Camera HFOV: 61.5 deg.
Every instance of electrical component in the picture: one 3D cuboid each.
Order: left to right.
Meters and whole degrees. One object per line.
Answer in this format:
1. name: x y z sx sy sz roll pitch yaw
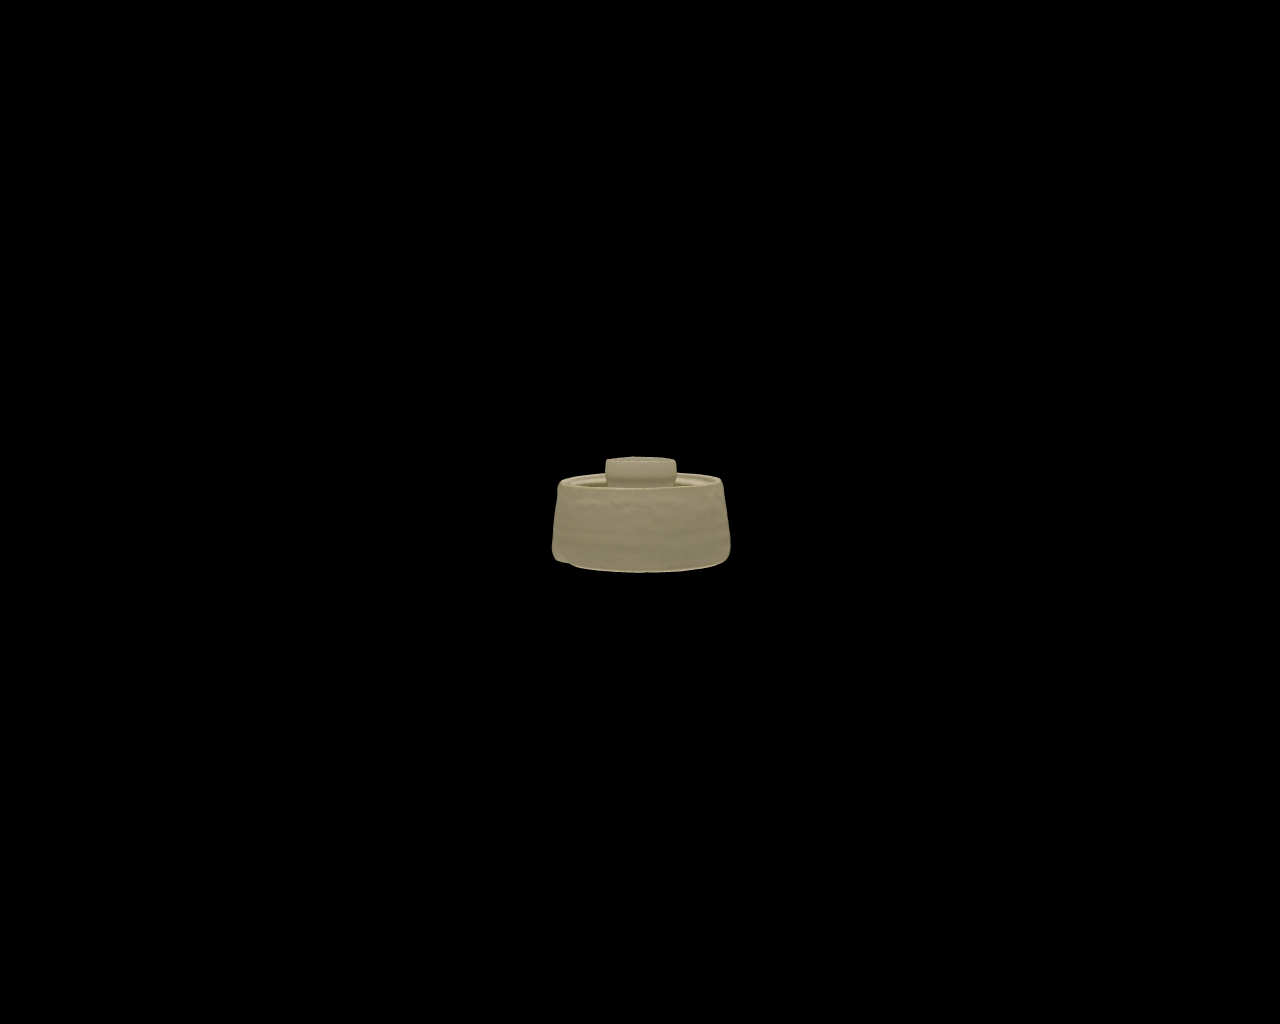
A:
1. electrical component: 0.001 -0.003 0.650 0.108 0.060 0.108 0 8 0
